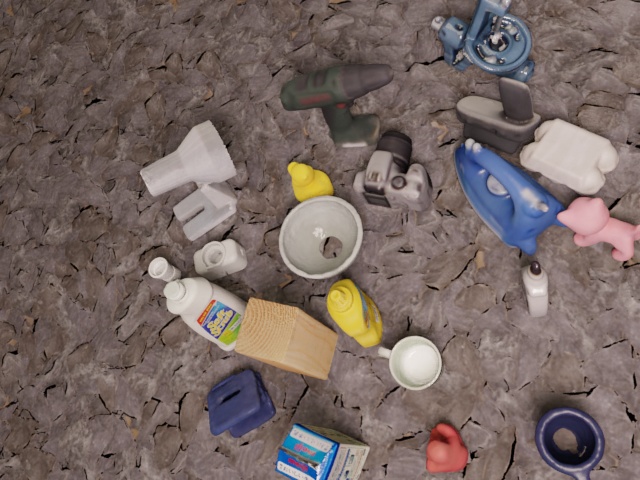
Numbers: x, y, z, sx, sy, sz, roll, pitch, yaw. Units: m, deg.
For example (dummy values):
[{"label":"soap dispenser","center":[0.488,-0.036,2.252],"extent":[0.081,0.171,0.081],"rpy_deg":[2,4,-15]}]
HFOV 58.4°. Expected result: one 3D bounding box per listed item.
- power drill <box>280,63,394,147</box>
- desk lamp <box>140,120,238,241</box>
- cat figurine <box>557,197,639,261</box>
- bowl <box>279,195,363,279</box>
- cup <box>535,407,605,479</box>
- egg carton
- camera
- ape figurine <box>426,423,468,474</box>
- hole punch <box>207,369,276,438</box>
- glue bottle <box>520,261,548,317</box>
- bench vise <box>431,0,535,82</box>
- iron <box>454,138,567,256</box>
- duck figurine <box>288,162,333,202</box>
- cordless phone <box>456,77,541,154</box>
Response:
[{"label":"power drill","center":[0.049,-0.263,1.108],"extent":[0.229,0.209,0.075],"rpy_deg":[0,70,20]},{"label":"desk lamp","center":[-0.247,-0.119,1.155],"extent":[0.203,0.214,0.117],"rpy_deg":[-36,62,4]},{"label":"cat figurine","center":[0.453,-0.028,0.925],"extent":[0.127,0.118,0.067],"rpy_deg":[21,78,25]},{"label":"bowl","center":[0.010,0.004,1.094],"extent":[0.167,0.075,0.167],"rpy_deg":[-7,68,17]},{"label":"cup","center":[0.367,0.308,0.838],"extent":[0.091,0.095,0.117],"rpy_deg":[-19,65,12]},{"label":"egg carton","center":[0.435,-0.145,1.004],"extent":[0.150,0.069,0.107],"rpy_deg":[32,83,27]},{"label":"camera","center":[0.144,-0.138,1.087],"extent":[0.142,0.101,0.137],"rpy_deg":[11,74,23]},{"label":"ape figurine","center":[0.191,0.330,0.894],"extent":[0.076,0.092,0.078],"rpy_deg":[37,85,28]},{"label":"hole punch","center":[-0.152,0.293,1.031],"extent":[0.108,0.091,0.101],"rpy_deg":[-32,63,5]},{"label":"glue bottle","center":[0.337,0.066,0.898],"extent":[0.037,0.173,0.078],"rpy_deg":[-11,66,16]},{"label":"bench vise","center":[0.292,-0.380,1.061],"extent":[0.206,0.220,0.121],"rpy_deg":[12,74,23]},{"label":"iron","center":[0.309,-0.103,0.992],"extent":[0.118,0.142,0.257],"rpy_deg":[-39,62,2]},{"label":"duck figurine","center":[-0.025,-0.117,1.147],"extent":[0.077,0.086,0.104],"rpy_deg":[-45,62,-1]},{"label":"cordless phone","center":[0.314,-0.246,1.021],"extent":[0.147,0.185,0.094],"rpy_deg":[23,79,26]}]
